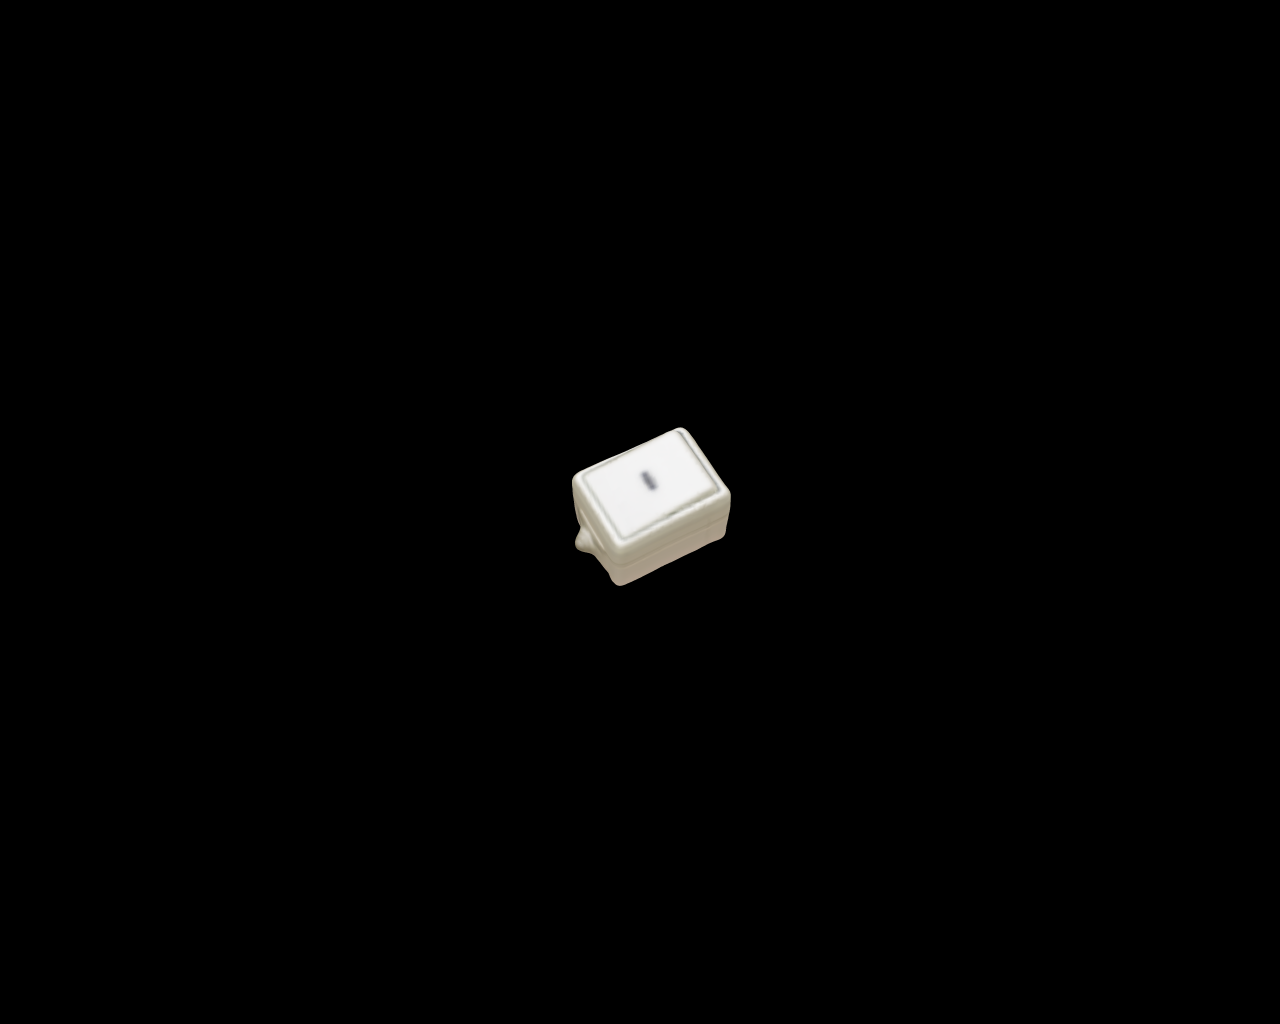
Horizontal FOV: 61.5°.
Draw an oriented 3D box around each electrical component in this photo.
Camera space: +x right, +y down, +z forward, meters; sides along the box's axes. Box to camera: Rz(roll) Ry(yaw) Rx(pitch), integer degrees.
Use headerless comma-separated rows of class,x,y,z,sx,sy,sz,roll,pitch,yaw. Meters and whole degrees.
electrical component,0.001,-0.003,0.650,0.096,0.062,0.061,-25,-27,-14
